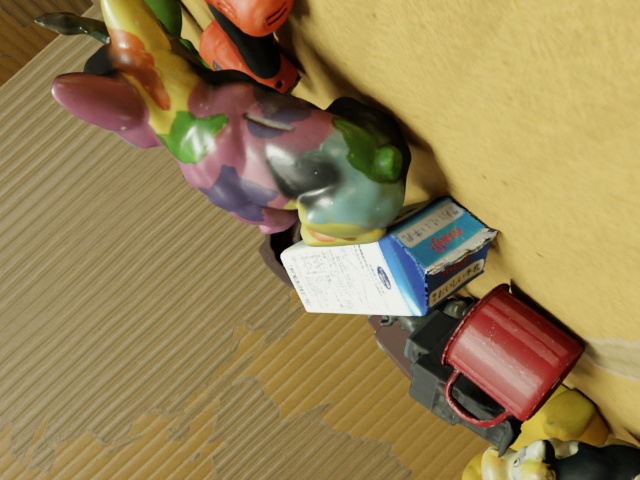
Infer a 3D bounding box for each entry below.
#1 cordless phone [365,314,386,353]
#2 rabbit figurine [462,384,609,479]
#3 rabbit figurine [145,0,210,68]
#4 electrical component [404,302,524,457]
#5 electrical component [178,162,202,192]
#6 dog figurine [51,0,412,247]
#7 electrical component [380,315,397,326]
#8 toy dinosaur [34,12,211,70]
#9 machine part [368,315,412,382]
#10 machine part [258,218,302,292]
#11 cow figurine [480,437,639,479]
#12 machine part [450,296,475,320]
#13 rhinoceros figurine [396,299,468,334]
[{"bbox_3d":[0.144,0.134,1.010,0.147,0.089,0.184,-6,130,45],"label":"cordless phone"},{"bbox_3d":[0.240,0.248,0.632,0.122,0.173,0.162,37,166,53],"label":"rabbit figurine"},{"bbox_3d":[-0.210,-0.256,0.751,0.170,0.159,0.121,62,-175,-7],"label":"rabbit figurine"},{"bbox_3d":[0.154,0.128,0.535,0.134,0.115,0.058,30,136,30],"label":"electrical component"},{"bbox_3d":[-0.110,-0.058,0.544,0.094,0.021,0.063,36,-175,7],"label":"electrical component"},{"bbox_3d":[-0.060,-0.080,0.377,0.192,0.108,0.219,10,167,43],"label":"dog figurine"},{"bbox_3d":[0.108,0.052,0.714,0.048,0.075,0.119,-12,-89,-75],"label":"electrical component"},{"bbox_3d":[-0.088,-0.122,0.630,0.471,0.105,0.199,25,-160,-37],"label":"toy dinosaur"},{"bbox_3d":[0.180,0.168,0.817,0.202,0.087,0.201,44,-169,26],"label":"machine part"},{"bbox_3d":[-0.002,-0.002,0.791,0.179,0.179,0.056,45,179,29],"label":"machine part"},{"bbox_3d":[0.240,0.219,0.493,0.098,0.167,0.068,99,172,-72],"label":"cow figurine"},{"bbox_3d":[0.191,0.102,0.694,0.084,0.039,0.139,39,176,-5],"label":"machine part"},{"bbox_3d":[0.097,0.031,0.615,0.112,0.073,0.190,34,157,58],"label":"rhinoceros figurine"}]
